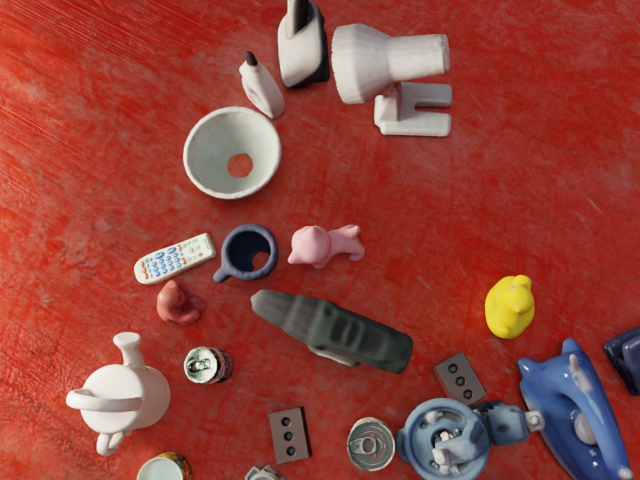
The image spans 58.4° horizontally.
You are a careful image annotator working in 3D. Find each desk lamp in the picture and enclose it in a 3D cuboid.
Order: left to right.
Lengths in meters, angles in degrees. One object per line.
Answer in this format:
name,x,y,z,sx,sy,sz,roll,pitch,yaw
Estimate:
desk lamp,0.125,-0.262,0.932,0.203,0.213,0.118,3,77,5

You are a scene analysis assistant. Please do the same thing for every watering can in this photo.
watering can,-0.304,0.229,0.857,0.101,0.194,0.173,-12,76,2

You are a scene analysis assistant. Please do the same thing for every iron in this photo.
iron,0.393,0.275,0.823,0.118,0.141,0.258,-23,76,-1

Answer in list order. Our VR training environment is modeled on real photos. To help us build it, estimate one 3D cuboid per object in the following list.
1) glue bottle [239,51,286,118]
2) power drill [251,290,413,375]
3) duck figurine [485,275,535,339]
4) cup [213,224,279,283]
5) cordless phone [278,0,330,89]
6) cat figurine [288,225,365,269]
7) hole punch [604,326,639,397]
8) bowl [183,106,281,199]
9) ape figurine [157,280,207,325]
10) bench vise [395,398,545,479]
glue bottle,-0.105,-0.271,0.972,0.078,0.173,0.037,38,82,12
power drill,0.020,0.137,0.848,0.229,0.208,0.076,17,79,8
duck figurine,0.304,0.102,0.898,0.077,0.086,0.105,18,79,8
cup,-0.117,0.037,0.940,0.118,0.095,0.091,-39,77,-5
cordless phone,-0.035,-0.361,0.982,0.094,0.185,0.147,-9,76,2
cat figurine,0.009,0.003,0.927,0.128,0.118,0.067,-16,76,1
hole punch,0.509,0.178,0.863,0.108,0.091,0.101,-26,76,-2
bowl,-0.145,-0.141,0.995,0.167,0.075,0.167,-1,77,4
ape figurine,-0.235,0.101,0.935,0.076,0.092,0.078,-17,76,0
bench vise,0.208,0.264,0.798,0.207,0.220,0.121,-31,76,-3
